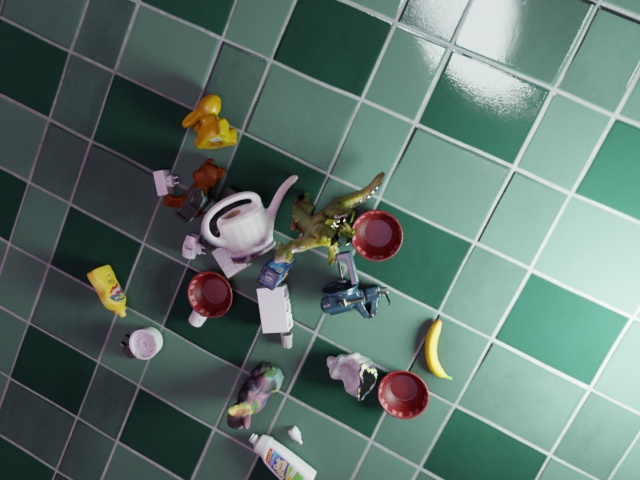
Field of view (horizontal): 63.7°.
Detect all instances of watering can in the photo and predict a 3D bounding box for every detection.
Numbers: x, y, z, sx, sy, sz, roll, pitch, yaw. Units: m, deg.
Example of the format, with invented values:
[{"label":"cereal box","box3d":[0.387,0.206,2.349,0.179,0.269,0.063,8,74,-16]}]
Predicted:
[{"label":"watering can","box3d":[-0.201,-0.060,1.643,0.350,0.105,0.220,-25,117,-16]}]

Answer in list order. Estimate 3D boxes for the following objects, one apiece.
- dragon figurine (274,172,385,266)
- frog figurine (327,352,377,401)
[{"label":"dragon figurine","box3d":[0.005,-0.080,1.589,0.245,0.120,0.413,30,78,31]},{"label":"frog figurine","box3d":[0.100,0.429,1.669,0.160,0.124,0.136,11,113,47]}]
